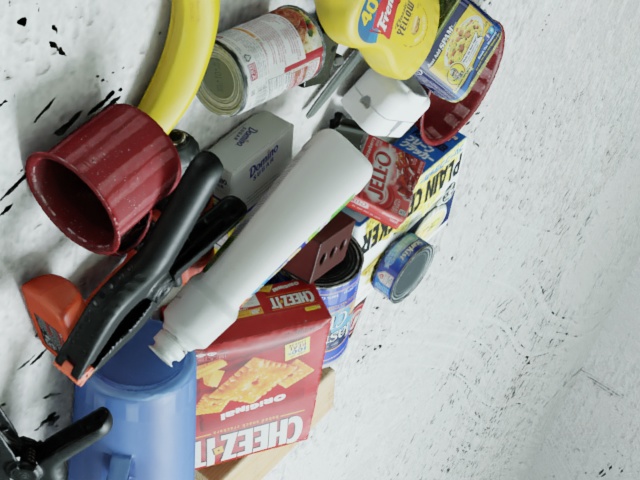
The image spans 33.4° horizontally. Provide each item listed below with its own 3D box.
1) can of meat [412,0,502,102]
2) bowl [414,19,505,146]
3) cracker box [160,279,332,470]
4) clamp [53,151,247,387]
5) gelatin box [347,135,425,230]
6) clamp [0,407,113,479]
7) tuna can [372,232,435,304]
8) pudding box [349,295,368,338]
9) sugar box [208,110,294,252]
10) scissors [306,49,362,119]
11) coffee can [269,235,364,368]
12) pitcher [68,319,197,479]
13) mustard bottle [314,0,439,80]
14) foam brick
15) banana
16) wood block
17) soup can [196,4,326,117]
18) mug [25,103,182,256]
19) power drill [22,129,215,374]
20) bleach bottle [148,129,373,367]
[{"bbox_3d":[0.131,-0.205,1.107,0.083,0.058,0.102,30,94,-38],"label":"can of meat"},{"bbox_3d":[0.146,-0.192,1.235,0.162,0.055,0.162,-42,153,-28],"label":"bowl"},{"bbox_3d":[-0.084,0.148,1.135,0.164,0.072,0.214,-11,136,-20],"label":"cracker box"},{"bbox_3d":[-0.132,0.027,0.859,0.210,0.036,0.164,-52,170,1],"label":"clamp"},{"bbox_3d":[0.070,-0.065,1.195,0.030,0.073,0.089,-53,-167,57],"label":"gelatin box"},{"bbox_3d":[-0.246,0.191,0.935,0.039,0.120,0.172,-84,-173,-47],"label":"clamp"},{"bbox_3d":[0.101,0.033,1.297,0.086,0.034,0.086,-43,156,-25],"label":"tuna can"},{"bbox_3d":[0.012,0.104,1.378,0.113,0.039,0.090,-26,143,-49],"label":"pudding box"},{"bbox_3d":[-0.072,-0.033,1.039,0.093,0.048,0.176,-42,150,-35],"label":"sugar box"},{"bbox_3d":[0.057,-0.201,1.105,0.202,0.016,0.096,-58,156,5],"label":"scissors"},{"bbox_3d":[-0.010,0.065,1.208,0.102,0.103,0.140,-37,150,-37],"label":"coffee can"},{"bbox_3d":[-0.180,0.202,1.022,0.144,0.149,0.243,-21,137,-34],"label":"pitcher"},{"bbox_3d":[0.044,-0.221,0.985,0.191,0.058,0.096,20,91,-57],"label":"mustard bottle"},{"bbox_3d":[-0.007,0.001,1.091,0.078,0.051,0.053,-35,146,-54],"label":"foam brick"},{"bbox_3d":[-0.113,-0.152,0.826,0.069,0.037,0.198,-8,130,-30],"label":"banana"},{"bbox_3d":[-0.082,0.221,1.287,0.205,0.091,0.090,-41,152,-30],"label":"wood block"},{"bbox_3d":[-0.053,-0.151,0.897,0.102,0.069,0.068,-33,148,-40],"label":"soup can"},{"bbox_3d":[-0.156,-0.040,0.809,0.081,0.093,0.117,-46,139,-33],"label":"mug"},{"bbox_3d":[-0.162,0.014,0.911,0.187,0.057,0.184,-42,150,-29],"label":"power drill"},{"bbox_3d":[-0.060,0.012,0.963,0.250,0.068,0.103,-48,-176,-15],"label":"bleach bottle"}]
